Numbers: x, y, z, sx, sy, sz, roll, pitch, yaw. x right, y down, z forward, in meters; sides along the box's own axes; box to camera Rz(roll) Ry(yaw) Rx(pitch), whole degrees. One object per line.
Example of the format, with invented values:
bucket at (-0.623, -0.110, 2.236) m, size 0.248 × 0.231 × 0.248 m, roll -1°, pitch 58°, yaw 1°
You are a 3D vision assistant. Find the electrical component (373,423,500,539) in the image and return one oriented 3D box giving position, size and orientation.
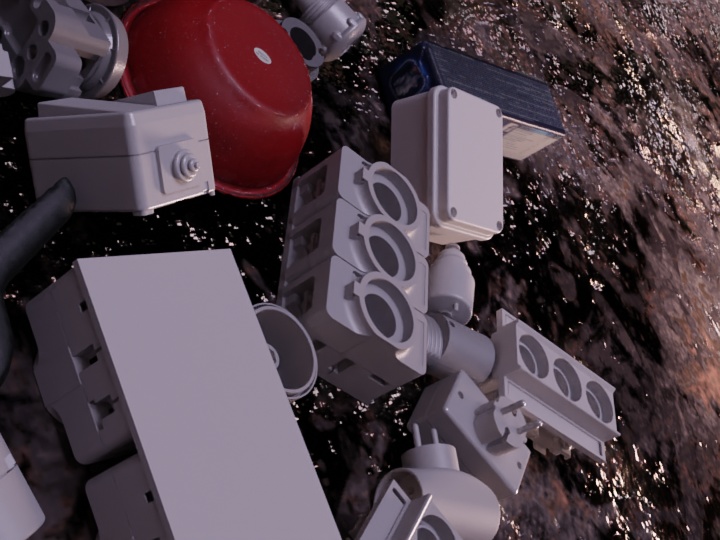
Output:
electrical component at (0.048, 0.139, 0.703) m, size 0.077 × 0.044 × 0.079 m, roll 21°, pitch 50°, yaw -42°

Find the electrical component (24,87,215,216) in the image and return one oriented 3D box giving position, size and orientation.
electrical component at (-0.126, -0.065, 0.584) m, size 0.062 × 0.096 × 0.061 m, roll -25°, pitch 113°, yaw -55°

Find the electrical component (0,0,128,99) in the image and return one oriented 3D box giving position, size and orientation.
electrical component at (-0.172, -0.129, 0.618) m, size 0.057 × 0.058 × 0.078 m, roll 7°, pitch 39°, yaw -53°

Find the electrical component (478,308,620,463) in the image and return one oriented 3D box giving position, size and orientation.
electrical component at (0.137, 0.095, 0.829) m, size 0.121 × 0.063 × 0.078 m, roll 34°, pitch 42°, yaw -31°

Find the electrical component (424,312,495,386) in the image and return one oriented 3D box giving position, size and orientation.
electrical component at (0.055, 0.054, 0.776) m, size 0.081 × 0.043 × 0.043 m, roll 26°, pitch 46°, yaw -37°

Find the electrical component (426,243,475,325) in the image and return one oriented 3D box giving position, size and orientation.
electrical component at (0.068, 0.010, 0.827) m, size 0.040 × 0.040 × 0.078 m, roll 39°, pitch 39°, yaw -26°

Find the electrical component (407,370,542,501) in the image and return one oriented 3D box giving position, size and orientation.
electrical component at (0.091, 0.112, 0.749) m, size 0.083 × 0.076 × 0.047 m, roll 50°, pitch 36°, yaw -12°

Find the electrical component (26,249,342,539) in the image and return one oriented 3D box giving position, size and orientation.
electrical component at (-0.091, 0.088, 0.557) m, size 0.105 × 0.060 × 0.186 m, roll -6°, pitch 69°, yaw -52°

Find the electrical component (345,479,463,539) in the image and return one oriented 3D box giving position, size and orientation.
electrical component at (0.010, 0.189, 0.603) m, size 0.078 × 0.063 × 0.121 m, roll 52°, pitch 35°, yaw -10°

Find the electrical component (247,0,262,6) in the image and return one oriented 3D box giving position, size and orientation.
electrical component at (-0.087, -0.230, 0.813) m, size 0.048 × 0.048 × 0.062 m, roll 11°, pitch 64°, yaw -47°

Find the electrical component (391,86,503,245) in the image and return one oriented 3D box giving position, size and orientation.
electrical component at (0.070, -0.082, 0.855) m, size 0.078 × 0.057 × 0.113 m, roll 12°, pitch 75°, yaw -46°

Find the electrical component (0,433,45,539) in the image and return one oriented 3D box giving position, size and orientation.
electrical component at (-0.168, 0.101, 0.459) m, size 0.047 × 0.055 × 0.055 m, roll 60°, pitch 35°, yaw -5°

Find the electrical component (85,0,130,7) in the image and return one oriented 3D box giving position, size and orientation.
electrical component at (-0.165, -0.221, 0.691) m, size 0.099 × 0.064 × 0.099 m, roll 30°, pitch 44°, yaw -34°

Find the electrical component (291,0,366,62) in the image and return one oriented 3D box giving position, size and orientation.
electrical component at (-0.029, -0.202, 0.863) m, size 0.062 × 0.048 × 0.048 m, roll 46°, pitch 36°, yaw -5°

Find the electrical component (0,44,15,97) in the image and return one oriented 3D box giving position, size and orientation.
electrical component at (-0.218, -0.123, 0.570) m, size 0.066 × 0.048 × 0.055 m, roll -2°, pitch 74°, yaw -51°

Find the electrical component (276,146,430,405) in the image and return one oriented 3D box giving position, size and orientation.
electrical component at (0.000, 0.000, 0.732) m, size 0.089 × 0.062 × 0.150 m, roll 34°, pitch 42°, yaw -31°
